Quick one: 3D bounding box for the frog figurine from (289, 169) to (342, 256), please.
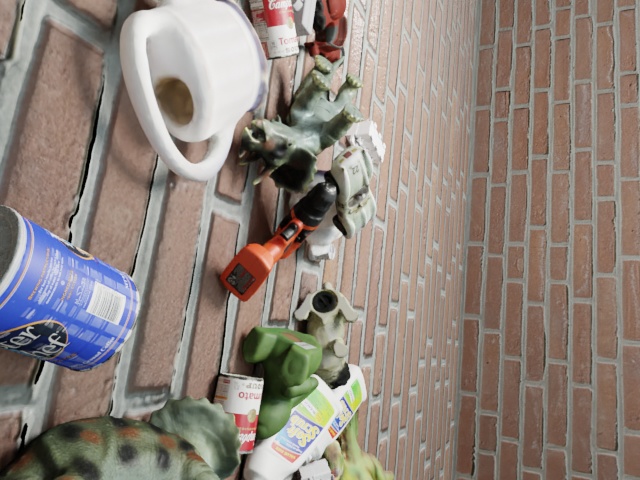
[{"bbox_3d":[0.003,-0.049,0.970,0.137,0.123,0.160,14,86,-31],"label":"frog figurine"}]

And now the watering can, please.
[{"bbox_3d":[-0.160,-0.246,0.617,0.229,0.104,0.341,-51,136,-54],"label":"watering can"}]

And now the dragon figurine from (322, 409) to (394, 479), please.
[{"bbox_3d":[0.096,0.502,1.206,0.408,0.122,0.245,16,68,-67],"label":"dragon figurine"}]
